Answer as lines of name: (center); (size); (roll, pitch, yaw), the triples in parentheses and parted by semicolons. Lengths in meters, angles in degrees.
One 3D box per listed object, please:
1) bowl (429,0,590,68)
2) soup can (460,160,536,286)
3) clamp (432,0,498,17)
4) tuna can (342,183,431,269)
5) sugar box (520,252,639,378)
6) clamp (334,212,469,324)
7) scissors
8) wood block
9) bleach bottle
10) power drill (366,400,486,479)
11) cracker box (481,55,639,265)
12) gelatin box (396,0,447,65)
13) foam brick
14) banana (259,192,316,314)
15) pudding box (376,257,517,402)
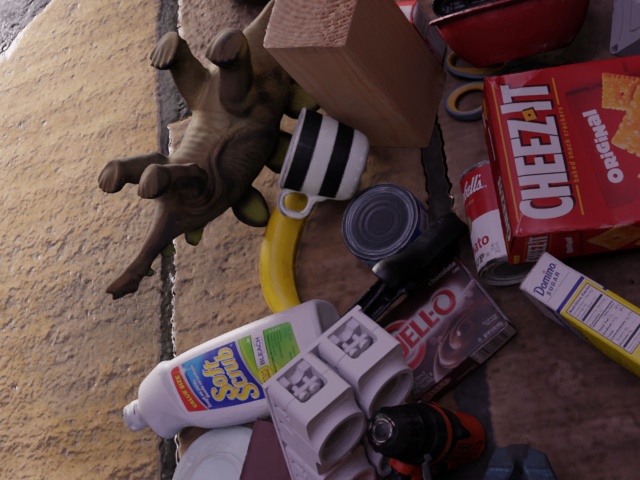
bowl: (0.189, -0.202, 1.023); (0.162, 0.161, 0.055); (-11, 98, 24)
soup can: (0.172, -0.016, 0.994); (0.069, 0.068, 0.102); (-18, 62, 21)
clamp: (0.200, -0.258, 1.052); (0.171, 0.120, 0.039); (-17, 99, 0)
tuna can: (0.066, -0.013, 1.070); (0.086, 0.033, 0.086); (-11, 64, 24)
sugar box: (0.257, 0.082, 0.891); (0.176, 0.093, 0.048); (32, 87, 35)
clamp: (0.079, 0.026, 0.967); (0.036, 0.165, 0.209); (45, 54, 8)
scissors: (0.208, -0.152, 1.062); (0.202, 0.016, 0.096); (18, 76, 34)
wood block: (0.040, -0.177, 1.050); (0.090, 0.205, 0.091); (4, 71, 30)
bleach bottle: (-0.089, 0.147, 1.068); (0.251, 0.068, 0.102); (-24, 72, 22)
power drill: (0.054, 0.220, 0.898); (0.057, 0.184, 0.188); (38, 99, 32)
cracker box: (0.260, -0.077, 0.934); (0.214, 0.072, 0.164); (-7, 65, 4)
gelatin box: (0.082, -0.212, 1.113); (0.073, 0.089, 0.030); (3, 70, 30)
foam brick: (-0.045, 0.214, 1.010); (0.051, 0.053, 0.078); (14, 74, 5)
banana: (-0.026, 0.003, 1.114); (0.069, 0.037, 0.198); (6, 73, -1)
pudding box: (0.114, 0.086, 0.998); (0.113, 0.039, 0.090); (-40, 56, 8)
